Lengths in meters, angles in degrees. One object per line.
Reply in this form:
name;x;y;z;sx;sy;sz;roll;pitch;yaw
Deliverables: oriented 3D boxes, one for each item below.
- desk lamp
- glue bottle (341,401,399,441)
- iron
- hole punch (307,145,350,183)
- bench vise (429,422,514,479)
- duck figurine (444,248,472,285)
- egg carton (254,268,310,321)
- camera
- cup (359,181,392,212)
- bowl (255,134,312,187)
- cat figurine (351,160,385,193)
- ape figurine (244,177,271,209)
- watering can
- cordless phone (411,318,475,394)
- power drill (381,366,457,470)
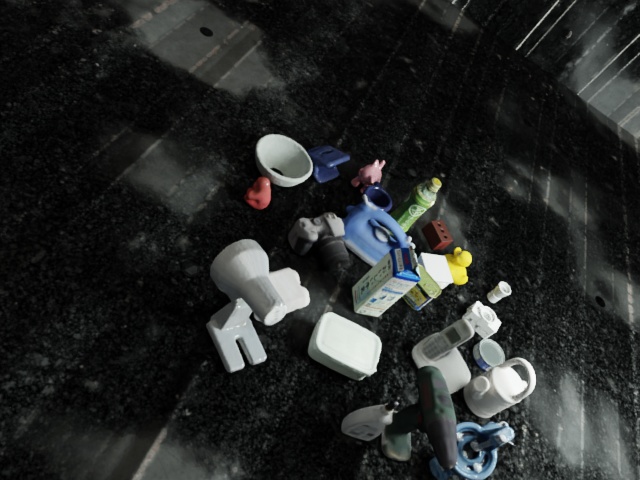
desk lamp;-0.152;0.133;1.185;0.118;0.213;0.203;-13;64;-38
glue bottle;0.115;0.372;1.199;0.078;0.173;0.037;23;47;-15
iron;0.173;-0.010;1.552;0.258;0.141;0.119;39;45;-1
hole punch;0.015;-0.234;1.659;0.109;0.091;0.101;-28;74;-43
bench vise;0.360;0.438;1.271;0.121;0.219;0.208;46;46;7
duck figurine;0.410;0.072;1.678;0.078;0.086;0.104;-2;58;-33
egg carton;-0.100;0.125;1.325;0.151;0.069;0.107;-16;66;-39
camera;0.013;0.005;1.468;0.144;0.100;0.136;-7;61;-36
cup;0.145;-0.105;1.640;0.092;0.094;0.117;20;48;-18
bowl;-0.110;-0.205;1.569;0.168;0.074;0.167;17;49;-21
cat figurine;0.154;-0.197;1.700;0.067;0.117;0.128;43;45;4
ape figurine;-0.154;-0.128;1.470;0.078;0.092;0.076;-25;72;-42
watering can;0.445;0.360;1.403;0.173;0.193;0.101;-17;67;-40
cordless phone;0.322;0.283;1.391;0.094;0.184;0.147;-17;67;-40
power drill;0.215;0.395;1.220;0.076;0.208;0.229;19;48;-18
